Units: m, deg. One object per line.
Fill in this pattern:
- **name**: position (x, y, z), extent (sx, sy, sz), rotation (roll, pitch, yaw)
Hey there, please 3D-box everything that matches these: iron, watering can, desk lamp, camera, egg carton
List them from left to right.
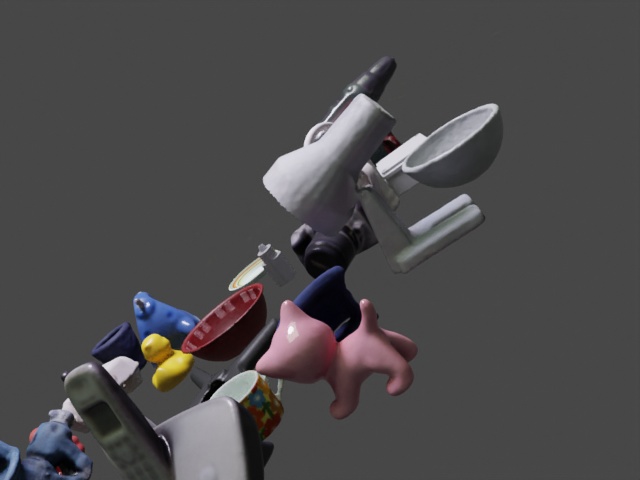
- **egg carton**: position (-0.401, 0.285, 1.060), extent (0.107, 0.069, 0.150), rotation (-27, 17, 35)
- **iron**: position (-0.320, 0.154, 1.132), extent (0.119, 0.141, 0.257), rotation (-41, 14, -14)
- **camera**: position (0.008, 0.003, 0.894), extent (0.143, 0.101, 0.137), rotation (-28, 17, 34)
- **watering can**: position (0.039, -0.112, 0.994), extent (0.172, 0.194, 0.101), rotation (-23, 20, 45)
- **desk lamp**: position (0.063, -0.063, 0.734), extent (0.203, 0.214, 0.118), rotation (-34, 14, 12)

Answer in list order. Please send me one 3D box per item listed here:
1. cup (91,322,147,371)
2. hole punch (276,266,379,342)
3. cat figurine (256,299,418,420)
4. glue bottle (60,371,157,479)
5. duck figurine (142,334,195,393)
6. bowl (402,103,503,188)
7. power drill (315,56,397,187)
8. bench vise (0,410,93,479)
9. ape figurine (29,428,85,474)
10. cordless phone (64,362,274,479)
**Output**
- **cup**: position (-0.402, 0.229, 1.187), extent (0.091, 0.095, 0.118), rotation (-33, 15, 17)
- **hole punch**: position (-0.007, 0.091, 0.667), extent (0.109, 0.091, 0.101), rotation (-43, 15, -23)
- **cat figurine**: position (0.009, 0.102, 0.537), extent (0.127, 0.118, 0.067), rotation (-32, 15, 21)
- **glue bottle**: position (-0.234, 0.214, 0.658), extent (0.037, 0.173, 0.078), rotation (-35, 14, 8)
- **duck figurine**: position (-0.265, 0.200, 0.964), extent (0.077, 0.086, 0.104), rotation (-37, 14, 2)
- **bowl**: position (0.213, -0.130, 0.873), extent (0.167, 0.075, 0.167), rotation (-35, 14, 10)
- **power drill**: position (0.106, -0.217, 1.140), extent (0.229, 0.208, 0.075), rotation (-38, 14, -2)
- **bench vise**: position (-0.443, 0.305, 0.783), extent (0.121, 0.220, 0.207), rotation (-33, 15, 18)
- **ape figurine**: position (-0.418, 0.333, 0.897), extent (0.078, 0.092, 0.076), rotation (-42, 15, -18)
- **cordless phone**: position (-0.146, 0.178, 0.531), extent (0.147, 0.185, 0.094), rotation (-32, 15, 22)
